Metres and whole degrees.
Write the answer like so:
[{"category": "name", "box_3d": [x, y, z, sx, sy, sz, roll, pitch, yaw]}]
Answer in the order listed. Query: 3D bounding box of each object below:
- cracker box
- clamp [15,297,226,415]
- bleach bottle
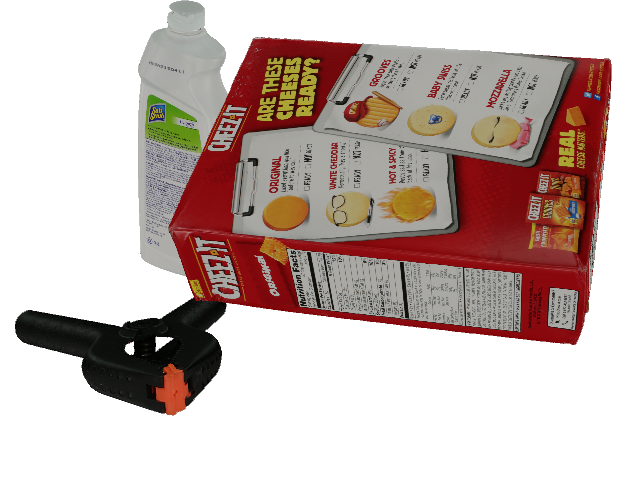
[{"category": "cracker box", "box_3d": [0.046, -0.033, 0.594, 0.214, 0.164, 0.072, 5, -42, 15]}, {"category": "clamp", "box_3d": [-0.117, 0.073, 0.765, 0.164, 0.036, 0.210, -9, 14, -25]}, {"category": "bleach bottle", "box_3d": [-0.113, -0.087, 0.951, 0.103, 0.251, 0.068, 14, 34, 14]}]
